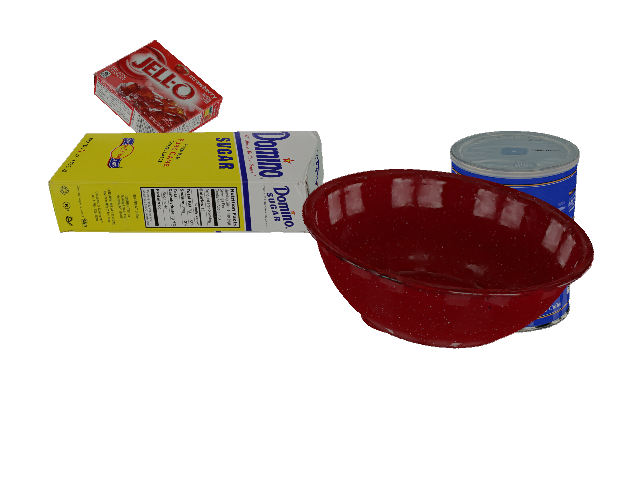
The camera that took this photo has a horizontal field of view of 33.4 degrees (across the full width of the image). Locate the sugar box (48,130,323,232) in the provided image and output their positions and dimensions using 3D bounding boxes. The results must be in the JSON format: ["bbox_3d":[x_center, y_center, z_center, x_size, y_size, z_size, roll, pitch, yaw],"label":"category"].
[{"bbox_3d":[-0.089,-0.043,0.745,0.176,0.048,0.093,-3,27,7],"label":"sugar box"}]

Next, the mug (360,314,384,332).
[{"bbox_3d":[0.100,0.056,1.217,0.117,0.081,0.093,10,24,15],"label":"mug"}]

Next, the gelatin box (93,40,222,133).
[{"bbox_3d":[-0.143,-0.128,0.937,0.073,0.089,0.030,-38,-18,-34],"label":"gelatin box"}]

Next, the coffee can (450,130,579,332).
[{"bbox_3d":[0.158,-0.009,0.885,0.103,0.140,0.103,-2,23,1],"label":"coffee can"}]

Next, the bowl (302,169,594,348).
[{"bbox_3d":[0.067,0.014,0.600,0.162,0.055,0.162,6,25,-3],"label":"bowl"}]
